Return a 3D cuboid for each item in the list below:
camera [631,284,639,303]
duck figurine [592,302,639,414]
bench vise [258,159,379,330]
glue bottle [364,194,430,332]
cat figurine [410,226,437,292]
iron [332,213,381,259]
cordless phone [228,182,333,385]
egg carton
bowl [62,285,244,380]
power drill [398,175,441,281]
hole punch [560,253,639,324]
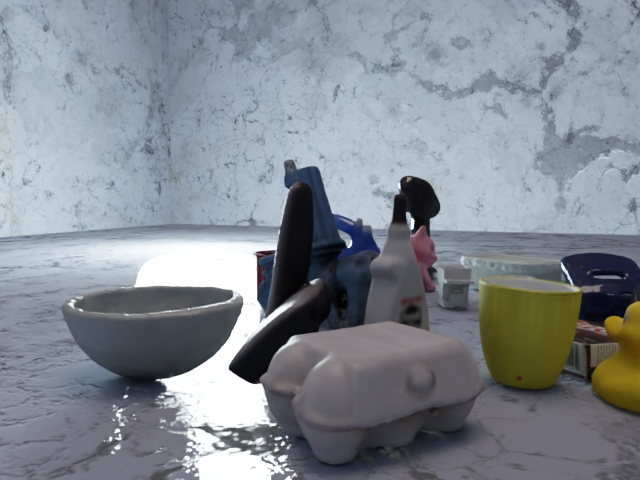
[{"bbox_3d":[0.441,0.070,0.670,0.136,0.101,0.143,1,5,13],"label":"camera"},{"bbox_3d":[0.274,0.093,0.466,0.078,0.086,0.104,-2,5,-24],"label":"duck figurine"},{"bbox_3d":[0.011,0.002,0.762,0.207,0.220,0.122,2,5,18],"label":"bench vise"},{"bbox_3d":[0.072,0.044,0.531,0.037,0.173,0.078,4,6,39],"label":"glue bottle"},{"bbox_3d":[0.167,0.033,1.013,0.067,0.118,0.128,3,5,30],"label":"cat figurine"},{"bbox_3d":[0.034,0.010,1.151,0.257,0.141,0.119,3,6,34],"label":"iron"},{"bbox_3d":[-0.034,0.036,0.553,0.094,0.185,0.147,0,5,2],"label":"cordless phone"},{"bbox_3d":[0.039,0.105,0.416,0.151,0.069,0.107,-3,5,-33],"label":"egg carton"},{"bbox_3d":[-0.157,0.091,0.553,0.167,0.075,0.167,0,5,0],"label":"bowl"},{"bbox_3d":[0.202,-0.025,1.170,0.075,0.208,0.230,2,5,20],"label":"power drill"},{"bbox_3d":[0.388,0.067,0.772,0.108,0.091,0.101,0,5,3],"label":"hole punch"}]
